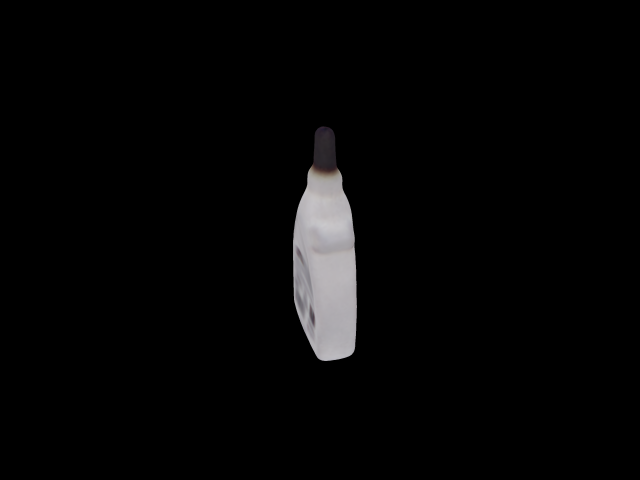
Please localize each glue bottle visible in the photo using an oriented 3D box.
[{"bbox_3d":[0.004,0.001,0.400,0.037,0.173,0.078,-11,39,-13],"label":"glue bottle"}]
